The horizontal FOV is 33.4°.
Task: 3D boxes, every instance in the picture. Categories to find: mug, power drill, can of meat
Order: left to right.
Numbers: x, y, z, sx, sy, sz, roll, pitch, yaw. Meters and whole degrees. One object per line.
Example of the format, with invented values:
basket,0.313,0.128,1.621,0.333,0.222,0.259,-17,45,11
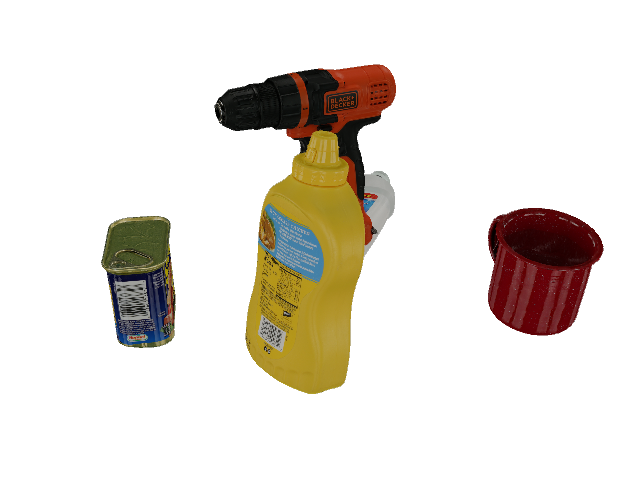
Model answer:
can of meat,-0.162,0.038,0.970,0.057,0.084,0.102,-4,27,-3
power drill,-0.013,-0.075,1.045,0.184,0.188,0.057,-12,30,-22
mug,0.188,0.023,0.954,0.093,0.081,0.117,-16,41,-28

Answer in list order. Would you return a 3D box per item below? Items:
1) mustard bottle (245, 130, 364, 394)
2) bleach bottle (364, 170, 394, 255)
mustard bottle,-0.009,0.011,0.798,0.058,0.192,0.096,-10,28,-35
bleach bottle,0.023,-0.020,1.344,0.103,0.068,0.250,10,35,21
